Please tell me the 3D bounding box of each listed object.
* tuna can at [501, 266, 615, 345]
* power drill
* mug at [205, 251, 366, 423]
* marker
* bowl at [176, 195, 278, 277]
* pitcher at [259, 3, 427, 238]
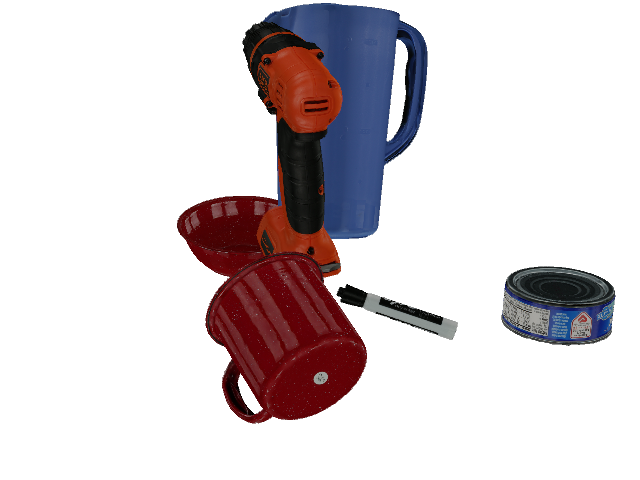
[{"bbox_3d":[0.186,0.049,0.835,0.086,0.034,0.086,1,19,-1],"label":"tuna can"},{"bbox_3d":[-0.027,-0.075,0.871,0.057,0.188,0.184,-9,27,-11],"label":"power drill"},{"bbox_3d":[-0.028,0.077,0.739,0.093,0.117,0.082,18,27,-46],"label":"mug"},{"bbox_3d":[0.074,0.069,1.043,0.121,0.020,0.020,19,1,2],"label":"marker"},{"bbox_3d":[-0.096,0.001,1.318,0.162,0.055,0.162,2,27,-1],"label":"bowl"},{"bbox_3d":[0.023,-0.127,1.136,0.149,0.243,0.144,5,7,22],"label":"pitcher"}]
